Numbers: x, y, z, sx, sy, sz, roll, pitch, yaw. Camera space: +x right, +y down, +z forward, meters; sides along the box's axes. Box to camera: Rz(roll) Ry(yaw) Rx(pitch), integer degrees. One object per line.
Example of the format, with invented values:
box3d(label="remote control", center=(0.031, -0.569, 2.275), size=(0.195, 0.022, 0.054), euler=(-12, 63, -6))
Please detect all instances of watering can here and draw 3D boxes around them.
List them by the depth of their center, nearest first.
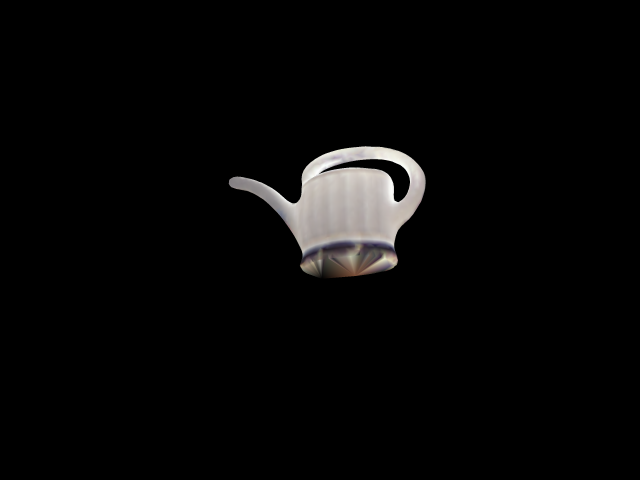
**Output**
box3d(label="watering can", center=(0.003, -0.043, 0.850), size=(0.347, 0.228, 0.102), euler=(-8, -25, 18))
